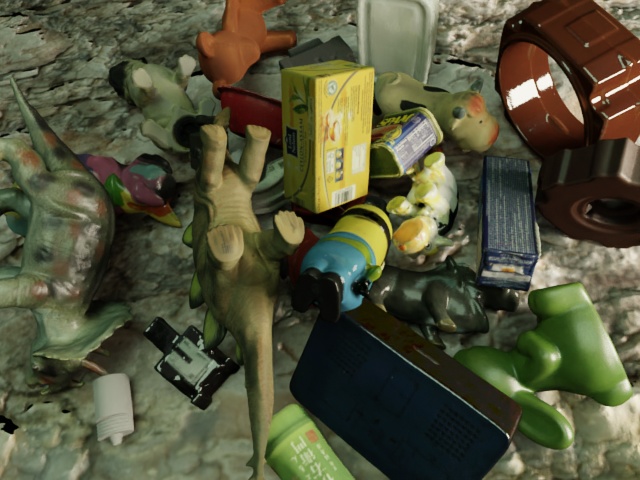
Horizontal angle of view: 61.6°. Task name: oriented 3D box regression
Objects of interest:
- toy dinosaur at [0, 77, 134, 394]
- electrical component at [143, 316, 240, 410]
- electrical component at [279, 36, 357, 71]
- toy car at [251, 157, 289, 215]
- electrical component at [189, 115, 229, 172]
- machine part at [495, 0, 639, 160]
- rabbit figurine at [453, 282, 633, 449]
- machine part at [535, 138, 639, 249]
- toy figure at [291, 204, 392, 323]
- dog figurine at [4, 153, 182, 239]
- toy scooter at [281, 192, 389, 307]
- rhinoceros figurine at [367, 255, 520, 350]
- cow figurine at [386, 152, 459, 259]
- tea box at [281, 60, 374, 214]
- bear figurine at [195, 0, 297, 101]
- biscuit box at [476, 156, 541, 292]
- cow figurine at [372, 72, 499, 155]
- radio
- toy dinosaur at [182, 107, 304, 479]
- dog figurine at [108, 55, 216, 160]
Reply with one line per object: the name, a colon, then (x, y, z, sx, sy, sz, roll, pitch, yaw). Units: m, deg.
toy dinosaur: (-0.326, -0.004, 0.676, 0.192, 0.131, 0.404, 8, 81, -25)
electrical component: (-0.171, 0.150, 0.684, 0.119, 0.047, 0.075, 30, 71, 22)
electrical component: (0.002, -0.263, 0.857, 0.115, 0.058, 0.134, -26, 59, -10)
toy car: (-0.033, -0.097, 0.773, 0.202, 0.073, 0.056, -28, 63, -6)
electrical component: (-0.167, -0.133, 0.799, 0.045, 0.102, 0.078, 13, 29, 27)
machine part: (0.317, -0.194, 0.696, 0.087, 0.201, 0.201, -29, 63, -2)
rabbit figurine: (0.239, 0.148, 0.603, 0.170, 0.121, 0.159, -24, 68, 17)
machine part: (0.348, -0.048, 0.633, 0.180, 0.179, 0.056, 18, 71, 17)
toy figure: (0.032, 0.021, 0.583, 0.082, 0.180, 0.089, 38, 117, 6)
dog figurine: (-0.316, -0.054, 0.781, 0.219, 0.108, 0.191, 20, 67, 15)
toy scooter: (-0.001, -0.002, 0.721, 0.135, 0.075, 0.184, 24, 66, 19)
rhinoceros figurine: (0.146, 0.072, 0.666, 0.190, 0.073, 0.112, 4, 53, 13)
cow figurine: (0.138, -0.029, 0.692, 0.068, 0.098, 0.167, -16, 37, 36)
tea box: (0.009, -0.130, 0.672, 0.098, 0.169, 0.068, -22, 35, -37)
bear figurine: (-0.116, -0.314, 0.848, 0.132, 0.120, 0.196, -8, 38, 10)
biscuit box: (0.229, -0.028, 0.664, 0.063, 0.059, 0.203, 7, 41, 12)
cow figurine: (0.161, -0.182, 0.757, 0.195, 0.127, 0.085, 30, 74, 24)
radio: (0.084, 0.174, 0.587, 0.230, 0.073, 0.131, 34, 111, 24)
toy dinosaur: (-0.095, 0.031, 0.621, 0.105, 0.198, 0.471, 2, 56, -21)
dog figurine: (-0.262, -0.212, 0.873, 0.121, 0.172, 0.191, -16, 19, -30)
